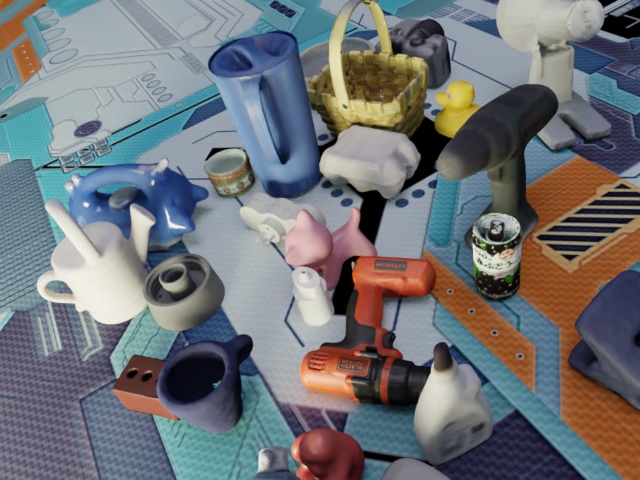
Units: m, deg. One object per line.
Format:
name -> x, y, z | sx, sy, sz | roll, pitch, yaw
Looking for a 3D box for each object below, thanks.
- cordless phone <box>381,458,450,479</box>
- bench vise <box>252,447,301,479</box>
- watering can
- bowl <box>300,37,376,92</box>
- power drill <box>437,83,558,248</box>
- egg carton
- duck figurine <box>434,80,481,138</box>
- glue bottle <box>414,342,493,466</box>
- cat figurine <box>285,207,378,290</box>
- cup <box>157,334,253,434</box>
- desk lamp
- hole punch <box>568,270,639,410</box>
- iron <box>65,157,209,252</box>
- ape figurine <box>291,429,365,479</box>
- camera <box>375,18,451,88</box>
cordless phone -> 0.067, 0.237, 0.456 | 0.094, 0.185, 0.148 | 5, 48, 23
bench vise -> -0.058, 0.258, 0.449 | 0.121, 0.220, 0.207 | -22, 43, -5
watering can -> -0.311, 0.015, 0.797 | 0.100, 0.194, 0.173 | 16, 52, 31
bowl -> 0.033, -0.327, 1.125 | 0.167, 0.075, 0.167 | -9, 44, 9
power drill -> 0.224, -0.082, 0.716 | 0.075, 0.209, 0.230 | 22, 56, 34
egg carton -> 0.079, -0.125, 0.908 | 0.149, 0.069, 0.107 | 16, 53, 31
duck figurine -> 0.238, -0.221, 0.944 | 0.104, 0.086, 0.077 | 8, 49, 24
glue bottle -> 0.122, 0.149, 0.538 | 0.078, 0.173, 0.037 | -24, 43, -7
cat figurine -> 0.007, 0.003, 0.764 | 0.128, 0.118, 0.067 | -30, 45, -14
cup -> -0.115, 0.167, 0.652 | 0.118, 0.095, 0.091 | -40, 47, -22
desk lamp -> 0.362, -0.286, 0.876 | 0.118, 0.214, 0.203 | -18, 43, 0
hole punch -> 0.325, 0.099, 0.585 | 0.109, 0.091, 0.100 | -38, 47, -20
iron -> -0.321, -0.066, 0.921 | 0.257, 0.142, 0.118 | -4, 45, 14
ape figurine -> 0.004, 0.216, 0.566 | 0.076, 0.092, 0.077 | -21, 43, -4
camera -> 0.195, -0.377, 1.106 | 0.142, 0.101, 0.137 | 23, 56, 35
